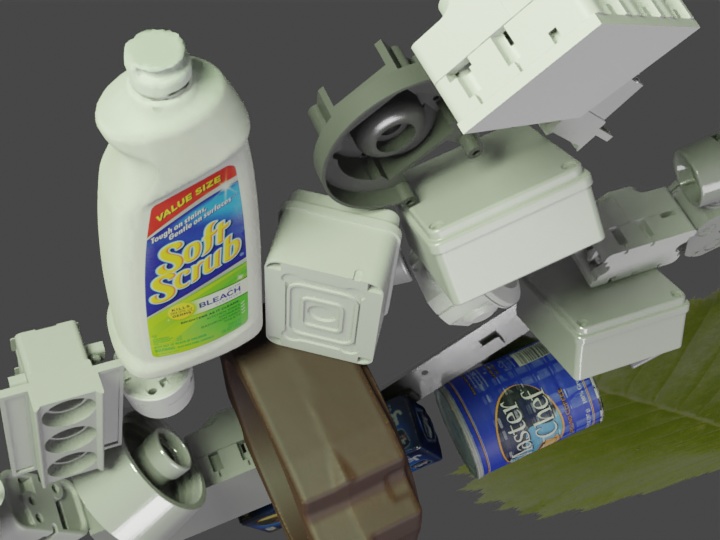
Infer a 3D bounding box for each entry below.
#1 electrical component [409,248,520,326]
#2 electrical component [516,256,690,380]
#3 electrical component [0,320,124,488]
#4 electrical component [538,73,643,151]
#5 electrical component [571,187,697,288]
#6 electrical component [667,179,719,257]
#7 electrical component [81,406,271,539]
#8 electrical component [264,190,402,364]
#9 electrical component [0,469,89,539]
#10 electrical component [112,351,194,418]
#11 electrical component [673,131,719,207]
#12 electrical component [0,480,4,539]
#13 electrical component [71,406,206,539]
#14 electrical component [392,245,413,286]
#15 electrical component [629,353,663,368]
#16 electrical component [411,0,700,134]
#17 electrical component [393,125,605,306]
[{"bbox_3d":[0.079,0.000,0.806,0.051,0.080,0.080,-35,152,26],"label":"electrical component"},{"bbox_3d":[0.205,0.031,0.923,0.109,0.108,0.056,-15,126,-16],"label":"electrical component"},{"bbox_3d":[-0.206,0.091,0.736,0.079,0.063,0.121,-14,151,-22],"label":"electrical component"},{"bbox_3d":[0.143,-0.117,0.694,0.064,0.042,0.081,-41,150,24],"label":"electrical component"},{"bbox_3d":[0.222,-0.031,0.897,0.089,0.055,0.050,-16,151,-20],"label":"electrical component"},{"bbox_3d":[0.299,-0.053,0.931,0.080,0.051,0.080,-20,152,-11],"label":"electrical component"},{"bbox_3d":[-0.146,0.186,0.958,0.186,0.060,0.105,-21,152,-10],"label":"electrical component"},{"bbox_3d":[-0.018,0.006,0.701,0.078,0.057,0.113,13,149,4],"label":"electrical component"},{"bbox_3d":[-0.279,0.205,0.884,0.059,0.053,0.095,-33,152,13],"label":"electrical component"},{"bbox_3d":[-0.146,0.076,0.771,0.055,0.055,0.047,-20,156,-11],"label":"electrical component"},{"bbox_3d":[0.285,-0.081,0.867,0.047,0.055,0.055,-21,153,-1],"label":"electrical component"},{"bbox_3d":[-0.287,0.171,0.791,0.043,0.077,0.079,5,140,-45],"label":"electrical component"},{"bbox_3d":[-0.167,0.156,0.842,0.060,0.108,0.108,-39,151,11],"label":"electrical component"},{"bbox_3d":[0.000,0.000,0.779,0.065,0.044,0.044,-23,153,5],"label":"electrical component"},{"bbox_3d":[0.259,0.041,1.047,0.047,0.083,0.075,-29,-169,5],"label":"electrical component"},{"bbox_3d":[0.106,-0.128,0.574,0.089,0.061,0.150,-37,168,34],"label":"electrical component"},{"bbox_3d":[0.085,-0.040,0.700,0.109,0.108,0.056,-24,117,-3],"label":"electrical component"}]
